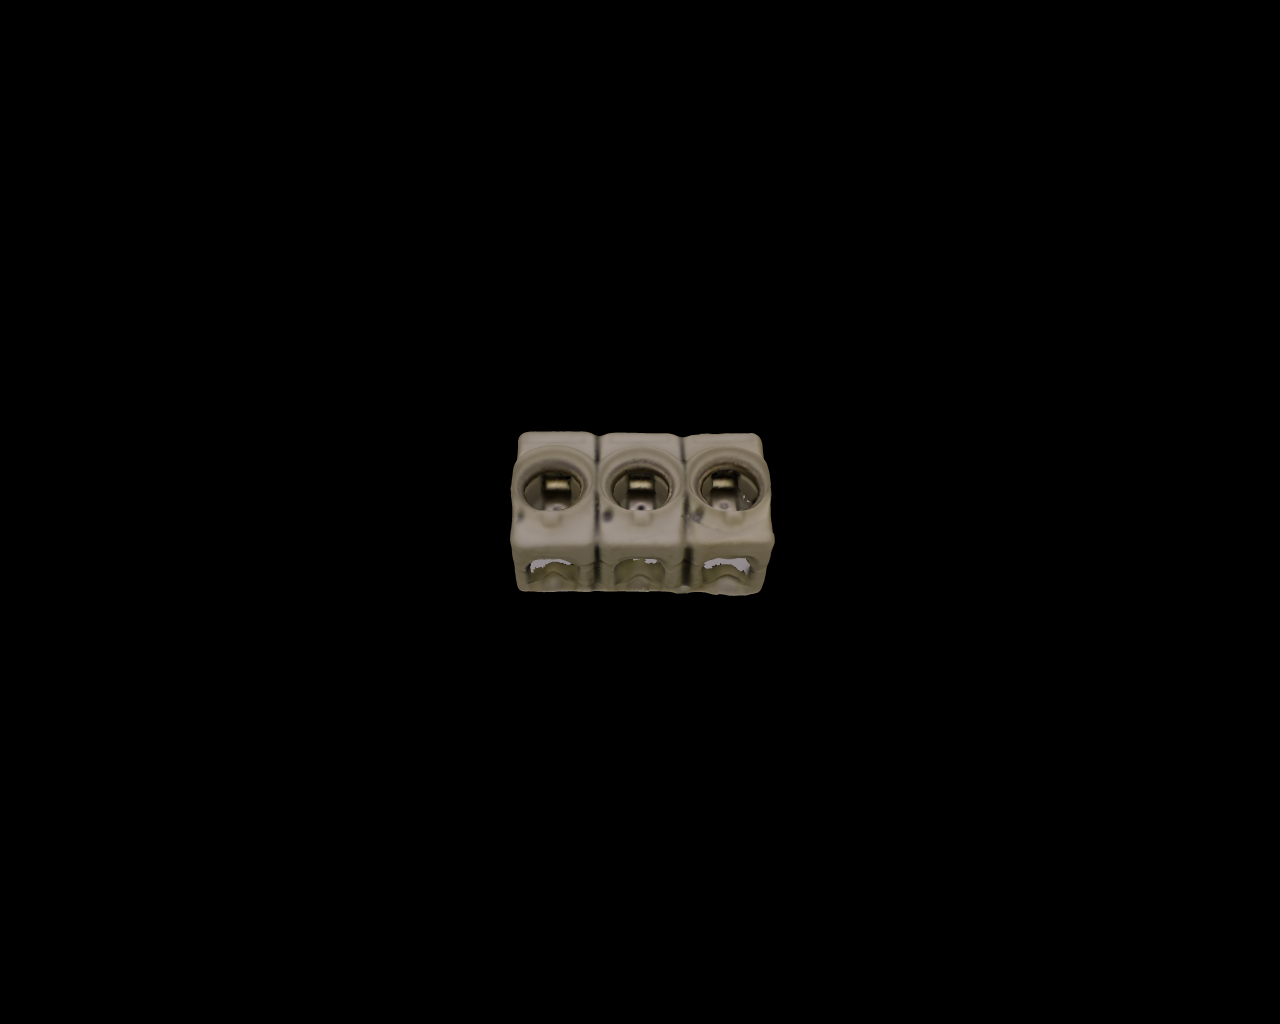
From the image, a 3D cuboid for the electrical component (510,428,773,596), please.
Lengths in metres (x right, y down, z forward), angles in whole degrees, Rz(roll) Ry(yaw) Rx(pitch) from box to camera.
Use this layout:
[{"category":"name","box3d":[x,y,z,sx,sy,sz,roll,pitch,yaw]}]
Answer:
[{"category":"electrical component","box3d":[0.001,-0.003,0.650,0.150,0.090,0.061,0,-37,0]}]
